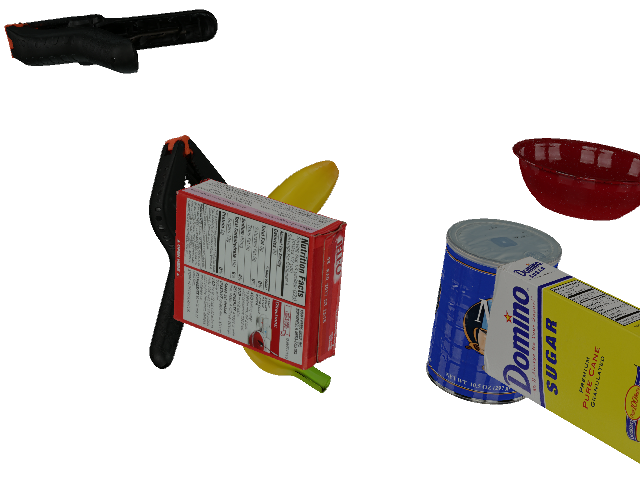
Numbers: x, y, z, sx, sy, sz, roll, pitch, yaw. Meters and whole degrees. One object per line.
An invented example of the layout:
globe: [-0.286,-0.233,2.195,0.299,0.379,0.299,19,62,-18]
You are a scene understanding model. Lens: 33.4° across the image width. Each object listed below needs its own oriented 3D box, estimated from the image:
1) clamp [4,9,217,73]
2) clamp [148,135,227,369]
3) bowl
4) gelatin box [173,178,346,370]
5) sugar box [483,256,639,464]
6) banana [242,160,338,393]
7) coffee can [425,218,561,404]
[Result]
clamp: [-0.168,-0.159,0.834,0.172,0.039,0.120,12,23,34]
clamp: [-0.106,0.005,1.016,0.036,0.210,0.164,-8,0,44]
bowl: [0.280,-0.062,1.132,0.162,0.055,0.162,6,20,-2]
gelatin box: [-0.032,0.016,0.537,0.089,0.073,0.030,18,26,30]
sugar box: [0.195,0.086,0.753,0.048,0.093,0.176,-16,29,-39]
banana: [-0.025,0.018,0.741,0.069,0.197,0.037,12,-38,-11]
coffee can: [0.157,0.063,0.977,0.103,0.140,0.103,5,23,-2]
